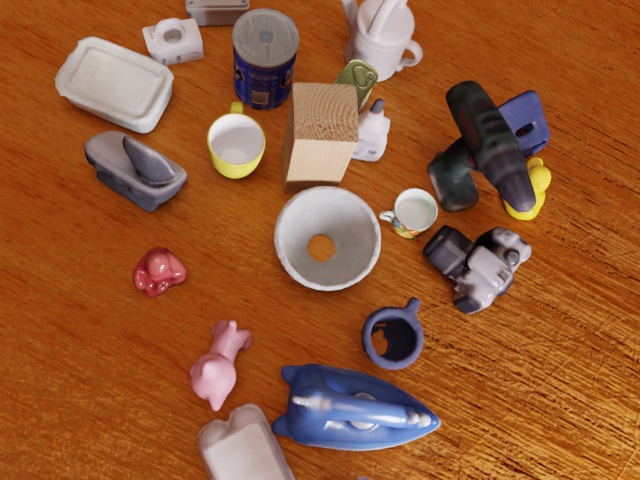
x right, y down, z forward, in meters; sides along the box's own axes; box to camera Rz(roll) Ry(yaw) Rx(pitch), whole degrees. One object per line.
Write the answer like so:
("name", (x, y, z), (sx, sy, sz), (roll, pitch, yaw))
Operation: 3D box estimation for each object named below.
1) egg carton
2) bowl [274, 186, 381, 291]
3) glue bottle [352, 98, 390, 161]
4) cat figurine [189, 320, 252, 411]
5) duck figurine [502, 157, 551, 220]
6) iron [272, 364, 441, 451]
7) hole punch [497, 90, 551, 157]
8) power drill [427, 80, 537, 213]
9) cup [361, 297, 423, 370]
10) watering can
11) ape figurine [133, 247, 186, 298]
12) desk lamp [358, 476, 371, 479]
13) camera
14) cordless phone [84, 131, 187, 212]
("egg carton", (-0.105, 0.315, 0.805), (0.107, 0.069, 0.150), (-26, 80, -14))
("bowl", (0.008, 0.003, 0.906), (0.167, 0.074, 0.167), (2, 74, -8))
("glue bottle", (0.078, -0.179, 0.915), (0.078, 0.173, 0.037), (12, 73, -4))
("cat figurine", (-0.144, 0.173, 0.814), (0.067, 0.117, 0.128), (20, 73, -2))
("duck figurine", (0.360, -0.091, 0.977), (0.077, 0.086, 0.104), (10, 73, -5))
("iron", (0.067, 0.243, 0.813), (0.258, 0.141, 0.119), (9, 73, -6))
("hole punch", (0.346, -0.193, 1.001), (0.109, 0.091, 0.101), (-30, 80, -15))
("power drill", (0.247, -0.122, 0.906), (0.076, 0.208, 0.229), (-16, 77, -12))
("cup", (0.107, 0.141, 0.871), (0.091, 0.095, 0.118), (34, 73, 2))
("watering can", (0.099, -0.362, 0.958), (0.173, 0.194, 0.101), (18, 73, -3))
("ape figurine", (-0.239, 0.042, 0.850), (0.078, 0.092, 0.076), (6, 74, -6))
("desk lamp", (0.108, 0.386, 0.741), (0.203, 0.213, 0.118), (19, 73, -2))
("camera", (0.247, 0.025, 0.921), (0.137, 0.100, 0.143), (41, 73, 4))
("cordless phone", (-0.279, -0.128, 0.843), (0.147, 0.185, 0.094), (29, 73, 1))
